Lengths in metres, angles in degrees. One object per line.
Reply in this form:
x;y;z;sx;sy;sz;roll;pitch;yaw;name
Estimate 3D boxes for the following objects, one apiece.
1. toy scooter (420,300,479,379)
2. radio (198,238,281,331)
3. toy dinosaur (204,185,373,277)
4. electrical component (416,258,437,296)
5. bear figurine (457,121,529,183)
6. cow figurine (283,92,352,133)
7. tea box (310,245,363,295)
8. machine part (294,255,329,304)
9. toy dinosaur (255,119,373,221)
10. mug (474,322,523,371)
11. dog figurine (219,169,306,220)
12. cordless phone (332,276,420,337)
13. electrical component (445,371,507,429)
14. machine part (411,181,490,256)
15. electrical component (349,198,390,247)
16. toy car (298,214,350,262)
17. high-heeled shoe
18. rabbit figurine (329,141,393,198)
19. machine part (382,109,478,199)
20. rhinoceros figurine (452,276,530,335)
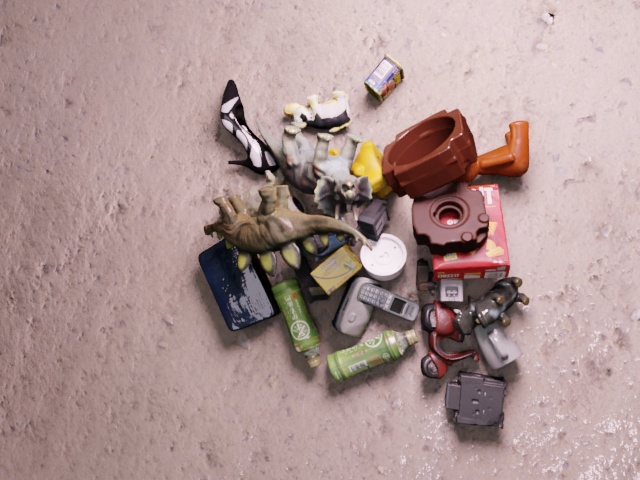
0.305;0.233;1.258;0.135;0.075;0.183;1;85;2;toy scooter
-0.205;0.108;1.359;0.131;0.073;0.229;-27;81;9;radio
-0.099;-0.023;1.211;0.472;0.105;0.198;-5;99;36;toy dinosaur
0.250;0.089;1.266;0.045;0.102;0.078;4;98;7;electrical component
0.378;-0.195;1.246;0.196;0.120;0.132;-1;84;15;bear figurine
-0.006;-0.310;1.346;0.167;0.068;0.098;-9;92;11;cow figurine
0.043;0.066;1.263;0.098;0.169;0.068;-41;86;5;tea box
-0.030;0.090;1.331;0.039;0.084;0.139;-41;69;39;machine part
-0.020;-0.168;1.259;0.405;0.131;0.192;25;115;45;toy dinosaur
0.398;0.235;1.229;0.081;0.109;0.107;-35;70;12;mug
-0.145;-0.065;1.352;0.190;0.121;0.172;-38;76;20;dog figurine
0.135;0.176;1.291;0.184;0.089;0.146;21;91;4;cordless phone
0.361;0.369;1.250;0.134;0.058;0.114;4;86;10;electrical component
0.284;-0.050;1.181;0.179;0.056;0.179;-7;59;12;machine part
0.117;-0.034;1.265;0.048;0.074;0.119;18;57;28;electrical component
-0.003;-0.004;1.307;0.109;0.161;0.102;51;138;25;toy car
-0.171;-0.289;1.368;0.145;0.086;0.248;-2;92;8;high-heeled shoe
0.076;-0.151;1.301;0.173;0.122;0.162;-35;82;26;rabbit figurine
0.246;-0.193;1.214;0.201;0.201;0.087;-27;118;26;machine part
0.382;0.147;1.215;0.190;0.112;0.073;-33;110;-21;rhinoceros figurine
